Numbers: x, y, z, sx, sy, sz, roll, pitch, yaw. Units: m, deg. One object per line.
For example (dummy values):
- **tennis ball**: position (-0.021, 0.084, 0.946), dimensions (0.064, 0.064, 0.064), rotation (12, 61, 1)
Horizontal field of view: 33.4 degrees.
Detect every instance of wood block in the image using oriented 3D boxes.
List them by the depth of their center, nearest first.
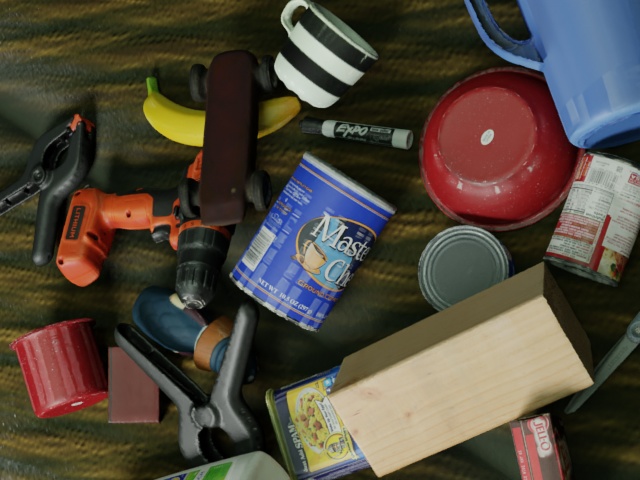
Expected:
- **wood block**: position (0.123, 0.113, 0.928), dimensions (0.206, 0.090, 0.090), rotation (-28, 100, 19)

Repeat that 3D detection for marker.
- **marker**: position (0.034, -0.108, 1.064), dimensions (0.121, 0.020, 0.020), rotation (11, 85, 25)

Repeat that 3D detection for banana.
- **banana**: position (-0.115, -0.131, 1.125), dimensions (0.198, 0.037, 0.069), rotation (12, 86, 25)

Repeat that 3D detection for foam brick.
- **foam brick**: position (-0.188, 0.149, 1.089), dimensions (0.051, 0.053, 0.078), rotation (-1, 80, -6)

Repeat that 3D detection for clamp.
- **clamp**: position (-0.114, 0.160, 1.033), dimensions (0.165, 0.036, 0.210), rotation (-5, 102, 28)
- **clamp**: position (-0.302, -0.057, 1.193), dimensions (0.120, 0.039, 0.171), rotation (42, 98, 22)

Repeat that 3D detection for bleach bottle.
- **bleach bottle**: position (-0.144, 0.269, 1.006), dimensions (0.251, 0.068, 0.102), rotation (-21, 30, 35)

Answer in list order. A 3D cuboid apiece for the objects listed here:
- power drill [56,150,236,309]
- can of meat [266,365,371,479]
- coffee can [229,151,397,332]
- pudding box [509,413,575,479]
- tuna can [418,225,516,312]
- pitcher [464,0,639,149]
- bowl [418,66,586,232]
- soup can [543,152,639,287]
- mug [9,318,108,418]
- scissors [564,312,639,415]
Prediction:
- **power drill**: position (-0.174, -0.003, 1.092), dimensions (0.188, 0.057, 0.184), rotation (-9, 52, 21)
- **can of meat**: position (0.007, 0.175, 1.005), dimensions (0.084, 0.057, 0.102), rotation (-23, 72, 17)
- **coffee can**: position (-0.007, 0.001, 1.016), dimensions (0.103, 0.102, 0.140), rotation (35, 95, 25)
- **pudding box**: position (0.189, 0.193, 0.888), dimensions (0.039, 0.113, 0.090), rotation (-12, 76, 13)
- **tuna can**: position (0.136, 0.031, 0.986), dimensions (0.086, 0.033, 0.086), rotation (-5, 79, 23)
- **pitcher**: position (0.228, -0.206, 0.938), dimensions (0.149, 0.144, 0.243), rotation (-27, 72, 45)
- **bowl**: position (0.160, -0.091, 0.986), dimensions (0.162, 0.055, 0.162), rotation (-4, 79, 23)
- **soup can**: position (0.244, -0.018, 0.928), dimensions (0.069, 0.068, 0.102), rotation (21, 89, 25)
- **mug**: position (-0.276, 0.140, 1.125), dimensions (0.117, 0.093, 0.081), rotation (-31, 73, 42)
- **scissors**: position (0.296, 0.080, 0.916), dimensions (0.096, 0.016, 0.202), rotation (26, 92, 26)
